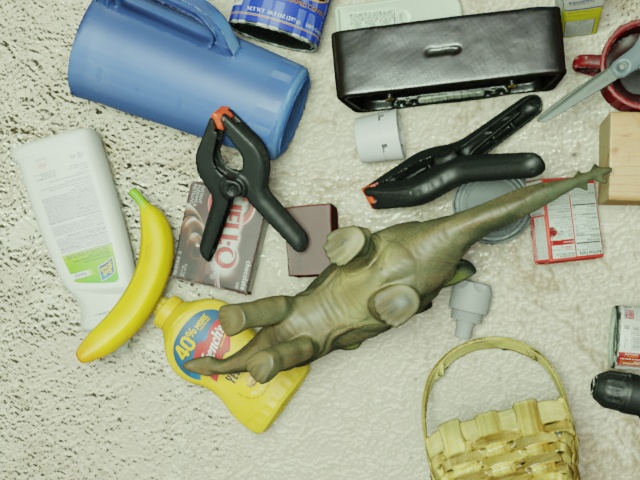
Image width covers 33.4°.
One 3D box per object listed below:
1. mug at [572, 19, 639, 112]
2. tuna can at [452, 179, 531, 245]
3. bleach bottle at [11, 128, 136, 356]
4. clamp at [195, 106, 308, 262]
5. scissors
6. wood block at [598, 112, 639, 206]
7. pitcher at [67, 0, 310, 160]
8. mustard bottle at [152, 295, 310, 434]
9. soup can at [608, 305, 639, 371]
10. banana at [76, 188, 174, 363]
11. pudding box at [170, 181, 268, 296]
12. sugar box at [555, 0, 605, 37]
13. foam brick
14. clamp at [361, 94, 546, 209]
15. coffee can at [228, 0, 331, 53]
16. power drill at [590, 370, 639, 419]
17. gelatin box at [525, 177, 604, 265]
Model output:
[{"bbox_3d":[0.321,-0.176,1.106,0.117,0.081,0.093,5,89,8],"label":"mug"},{"bbox_3d":[0.185,-0.037,1.145,0.086,0.033,0.086,0,88,8],"label":"tuna can"},{"bbox_3d":[-0.265,0.007,1.199,0.102,0.068,0.251,-15,88,5],"label":"bleach bottle"},{"bbox_3d":[-0.075,-0.054,1.113,0.120,0.039,0.171,0,116,8],"label":"clamp"},{"bbox_3d":[0.318,-0.163,1.054,0.096,0.016,0.202,43,94,9],"label":"scissors"},{"bbox_3d":[0.395,-0.079,1.087,0.206,0.090,0.090,1,88,8],"label":"wood block"},{"bbox_3d":[-0.137,-0.183,1.147,0.243,0.149,0.145,21,93,5],"label":"pitcher"},{"bbox_3d":[-0.112,0.120,1.173,0.192,0.058,0.096,36,91,9],"label":"mustard bottle"},{"bbox_3d":[0.353,0.104,1.098,0.102,0.068,0.068,4,89,9],"label":"soup can"},{"bbox_3d":[-0.202,0.046,1.158,0.069,0.037,0.198,17,77,-4],"label":"banana"},{"bbox_3d":[-0.108,-0.002,1.186,0.090,0.039,0.113,12,89,9],"label":"pudding box"},{"bbox_3d":[0.260,-0.270,1.070,0.048,0.176,0.093,-5,87,8],"label":"sugar box"},{"bbox_3d":[-0.008,0.001,1.165,0.053,0.051,0.078,-3,87,9],"label":"foam brick"},{"bbox_3d":[0.145,-0.085,1.126,0.210,0.164,0.036,-18,114,28],"label":"clamp"},{"bbox_3d":[-0.033,-0.285,1.153,0.103,0.102,0.140,16,91,9],"label":"coffee can"},{"bbox_3d":[0.358,0.236,1.098,0.184,0.057,0.187,11,90,9],"label":"power drill"},{"bbox_3d":[0.256,-0.021,1.120,0.073,0.030,0.089,-5,87,-28],"label":"gelatin box"}]
